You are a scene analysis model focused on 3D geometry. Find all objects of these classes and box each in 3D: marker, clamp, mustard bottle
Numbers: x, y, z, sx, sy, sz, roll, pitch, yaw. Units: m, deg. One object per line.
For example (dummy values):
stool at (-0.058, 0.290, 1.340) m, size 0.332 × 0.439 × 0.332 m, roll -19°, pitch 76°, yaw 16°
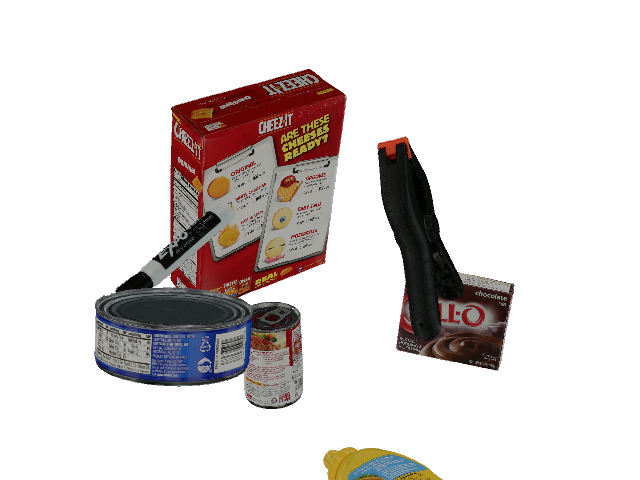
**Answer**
marker at (-0.110, 0.011, 0.807) m, size 0.020 × 0.020 × 0.121 m, roll 0°, pitch 35°, yaw 47°
clamp at (0.083, 0.000, 0.921) m, size 0.039 × 0.171 × 0.120 m, roll -17°, pitch 18°, yaw 17°
mustard bottle at (0.069, 0.235, 0.966) m, size 0.096 × 0.058 × 0.192 m, roll -17°, pitch 26°, yaw -35°

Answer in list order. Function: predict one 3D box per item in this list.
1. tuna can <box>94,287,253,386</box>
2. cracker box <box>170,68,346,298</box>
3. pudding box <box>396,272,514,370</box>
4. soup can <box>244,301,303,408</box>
tuna can at (-0.080, 0.051, 0.583) m, size 0.086 × 0.034 × 0.086 m, roll 4°, pitch 10°, yaw -1°
cracker box at (-0.067, -0.050, 1.071) m, size 0.163 × 0.214 × 0.072 m, roll -21°, pitch 45°, yaw -31°
pudding box at (0.141, 0.080, 1.126) m, size 0.113 × 0.090 × 0.039 m, roll 10°, pitch 22°, yaw 10°
soup can at (-0.054, 0.129, 1.201) m, size 0.068 × 0.102 × 0.068 m, roll -1°, pitch 24°, yaw 0°
